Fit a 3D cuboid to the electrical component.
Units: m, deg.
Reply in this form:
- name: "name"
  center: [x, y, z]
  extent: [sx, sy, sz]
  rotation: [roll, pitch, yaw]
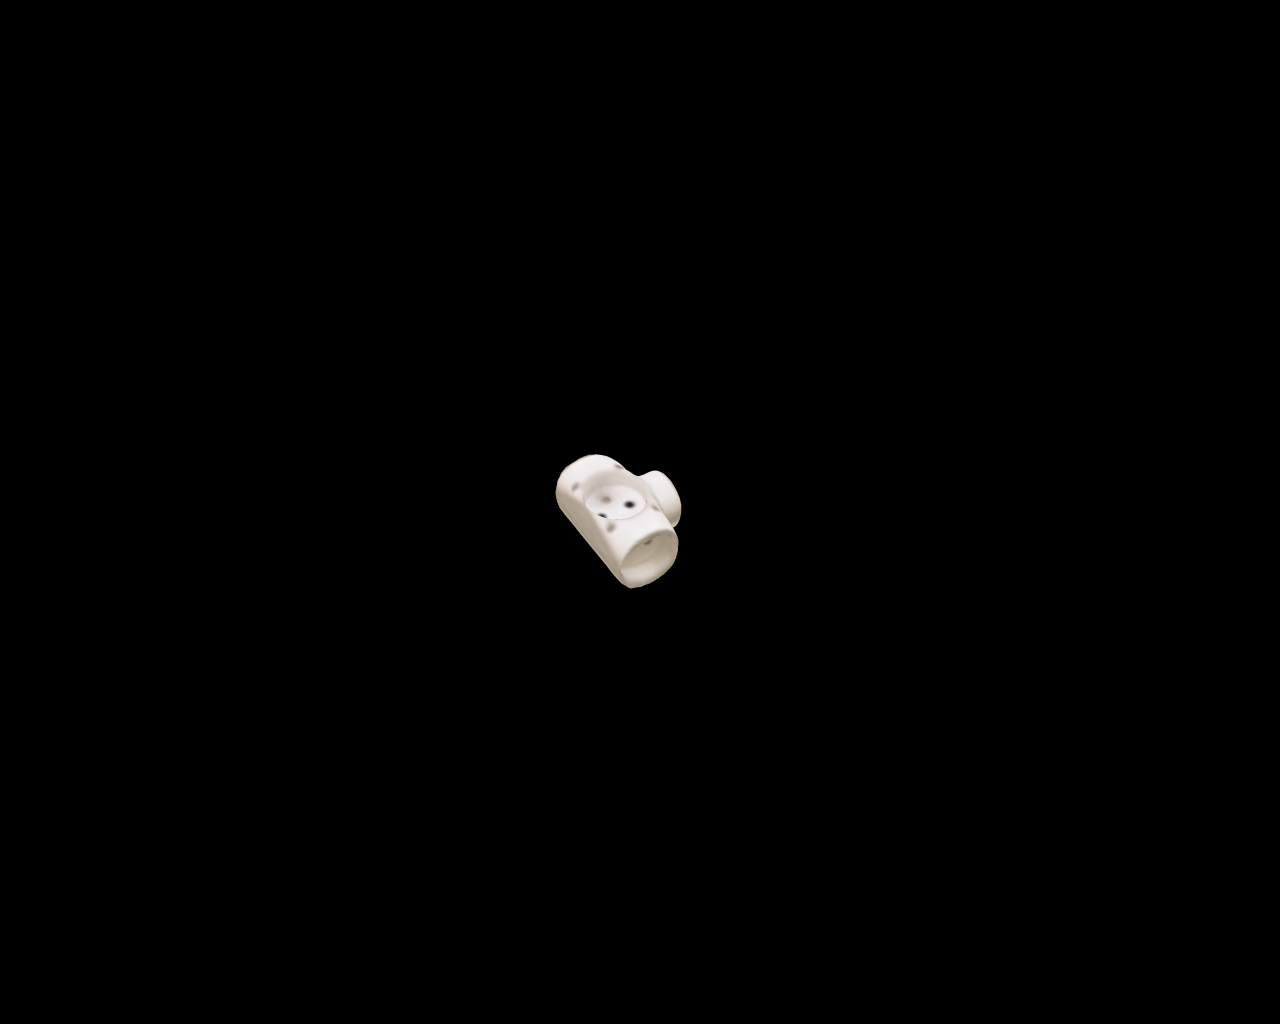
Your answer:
- name: "electrical component"
  center: [0.001, -0.003, 0.650]
  extent: [0.079, 0.044, 0.077]
  rotation: [-24, 50, -22]
